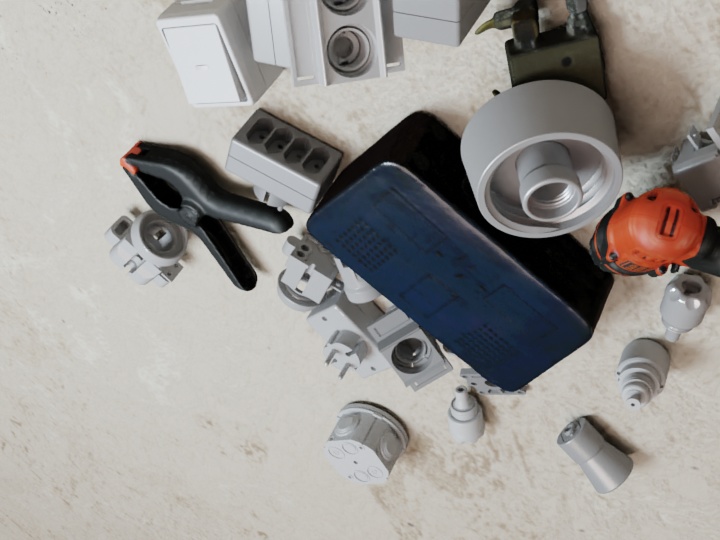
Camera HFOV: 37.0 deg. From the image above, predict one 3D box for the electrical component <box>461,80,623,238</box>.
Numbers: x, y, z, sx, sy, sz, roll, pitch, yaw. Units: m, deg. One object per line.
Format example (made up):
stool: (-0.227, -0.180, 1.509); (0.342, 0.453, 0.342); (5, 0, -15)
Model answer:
electrical component: (0.126, -0.068, 0.732); (0.108, 0.060, 0.108); (-3, 139, -2)

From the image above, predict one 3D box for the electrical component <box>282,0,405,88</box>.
electrical component: (-0.017, -0.191, 0.725); (0.079, 0.063, 0.121); (-11, 109, -13)

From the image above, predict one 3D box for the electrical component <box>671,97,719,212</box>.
electrical component: (0.251, -0.073, 0.727); (0.064, 0.042, 0.081); (-21, 117, 47)

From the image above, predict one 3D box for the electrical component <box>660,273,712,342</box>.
electrical component: (0.250, 0.033, 0.836); (0.035, 0.035, 0.061); (19, 140, 14)

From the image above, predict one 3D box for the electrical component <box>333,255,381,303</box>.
electrical component: (0.000, 0.000, 0.954); (0.040, 0.040, 0.046); (-4, 122, 34)

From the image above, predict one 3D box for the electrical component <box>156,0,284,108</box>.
electrical component: (-0.112, -0.177, 0.831); (0.062, 0.061, 0.096); (3, 131, 30)

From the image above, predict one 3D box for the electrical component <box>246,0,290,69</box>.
electrical component: (-0.038, -0.185, 0.788); (0.077, 0.047, 0.065); (15, 137, 19)

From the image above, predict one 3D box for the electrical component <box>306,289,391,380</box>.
electrical component: (-0.010, 0.068, 0.998); (0.083, 0.075, 0.047); (47, 137, -16)

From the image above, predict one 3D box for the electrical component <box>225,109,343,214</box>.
electrical component: (-0.069, -0.079, 0.911); (0.083, 0.047, 0.075); (28, 139, 4)

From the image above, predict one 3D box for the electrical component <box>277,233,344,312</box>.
electrical component: (-0.047, 0.005, 0.983); (0.066, 0.048, 0.055); (31, 132, 1)

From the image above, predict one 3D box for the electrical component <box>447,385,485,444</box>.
electrical component: (0.100, 0.136, 1.030); (0.035, 0.035, 0.061); (8, 131, 25)

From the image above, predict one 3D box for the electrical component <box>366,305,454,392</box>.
electrical component: (0.044, 0.063, 0.965); (0.042, 0.063, 0.081); (-31, 114, 10)

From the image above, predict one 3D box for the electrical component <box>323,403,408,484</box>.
electrical component: (0.005, 0.181, 1.119); (0.080, 0.051, 0.080); (17, 137, 17)

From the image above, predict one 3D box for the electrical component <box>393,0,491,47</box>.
electrical component: (0.054, -0.198, 0.704); (0.047, 0.065, 0.076); (15, 137, 20)

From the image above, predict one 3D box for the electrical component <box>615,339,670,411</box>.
electrical component: (0.228, 0.088, 0.876); (0.040, 0.078, 0.040); (10, 120, 19)

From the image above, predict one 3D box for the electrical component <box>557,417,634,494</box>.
electrical component: (0.213, 0.167, 0.987); (0.065, 0.044, 0.044); (45, 138, -8)

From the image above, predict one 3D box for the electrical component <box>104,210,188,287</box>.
electrical component: (-0.202, -0.024, 1.040); (0.078, 0.058, 0.057); (44, 141, -13)
